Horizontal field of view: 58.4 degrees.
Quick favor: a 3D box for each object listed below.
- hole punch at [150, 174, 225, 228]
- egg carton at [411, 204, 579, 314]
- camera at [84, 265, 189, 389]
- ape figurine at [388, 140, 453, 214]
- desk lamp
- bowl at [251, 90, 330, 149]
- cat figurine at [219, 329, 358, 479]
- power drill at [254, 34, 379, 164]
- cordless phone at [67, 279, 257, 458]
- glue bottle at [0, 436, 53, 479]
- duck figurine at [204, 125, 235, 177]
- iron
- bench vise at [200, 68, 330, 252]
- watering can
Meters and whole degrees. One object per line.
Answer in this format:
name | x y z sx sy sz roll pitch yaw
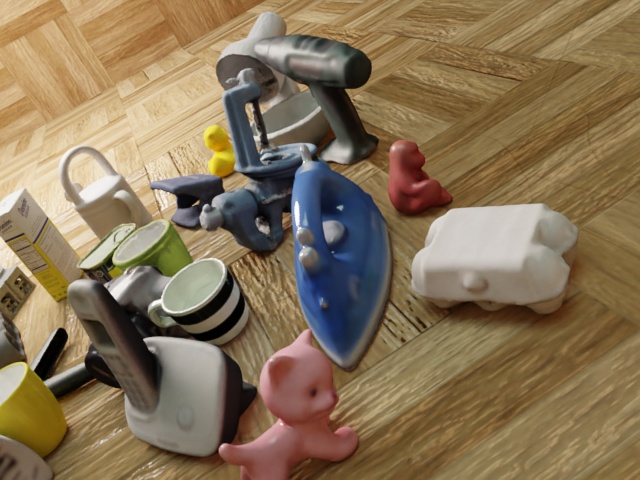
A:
hole punch | -0.224 -0.086 0.992 0.108 0.091 0.101 13 49 48
egg carton | 0.163 0.019 0.545 0.149 0.069 0.107 -2 39 37
camera | -0.243 0.106 0.710 0.142 0.101 0.137 -8 36 31
ape figurine | 0.115 -0.083 0.714 0.076 0.092 0.078 -16 33 20
desk lamp | -0.084 -0.311 1.096 0.117 0.214 0.203 -6 37 33
bowl | -0.044 -0.198 1.032 0.167 0.075 0.167 -20 31 13
cat figurine | -0.028 0.141 0.468 0.128 0.118 0.067 -43 34 -23
power drill | 0.003 -0.227 0.905 0.076 0.209 0.228 -44 34 -24
cordless phone | -0.158 0.115 0.544 0.147 0.185 0.094 -4 38 35
glue bottle | -0.339 0.212 0.557 0.037 0.173 0.078 -16 33 20
duck figurine | -0.194 -0.179 1.112 0.077 0.086 0.104 -19 32 16
iron | 0.006 0.002 0.625 0.118 0.142 0.258 -20 31 14
bench vise | -0.085 -0.106 0.782 0.121 0.220 0.208 -3 39 36
watering can | -0.382 -0.072 0.995 0.172 0.194 0.101 -14 34 23
